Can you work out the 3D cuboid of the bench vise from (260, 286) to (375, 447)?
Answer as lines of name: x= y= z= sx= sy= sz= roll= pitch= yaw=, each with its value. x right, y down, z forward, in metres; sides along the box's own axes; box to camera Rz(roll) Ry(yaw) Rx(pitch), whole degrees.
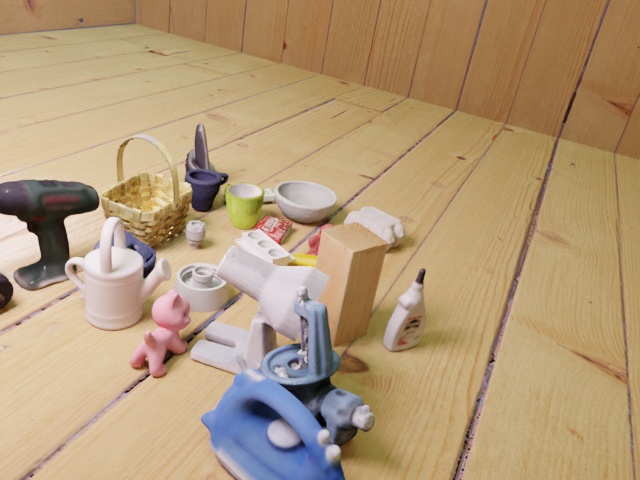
bench vise: x=0.006 y=0.185 z=0.850 sx=0.207 sy=0.220 sz=0.122 roll=21 pitch=30 yaw=19

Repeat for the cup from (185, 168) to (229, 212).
cup: x=-0.287 y=-0.125 z=1.455 sx=0.118 sy=0.095 sz=0.091 roll=-16 pitch=38 yaw=-40

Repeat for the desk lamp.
desk lamp: x=-0.099 y=0.120 z=0.942 sx=0.203 sy=0.213 sz=0.118 roll=15 pitch=28 yaw=8

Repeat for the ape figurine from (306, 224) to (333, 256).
ape figurine: x=0.012 y=0.005 z=1.322 sx=0.076 sy=0.092 sz=0.077 roll=0 pitch=30 yaw=-19

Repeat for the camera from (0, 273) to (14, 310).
camera: x=-0.609 y=0.068 z=0.979 sx=0.136 sy=0.101 sz=0.143 roll=23 pitch=30 yaw=22

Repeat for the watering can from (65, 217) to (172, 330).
watering can: x=-0.352 y=0.051 z=1.001 sx=0.173 sy=0.194 sz=0.100 roll=-2 pitch=31 yaw=-23

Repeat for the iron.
iron: x=-0.041 y=0.266 z=0.769 sx=0.257 sy=0.141 sz=0.119 roll=29 pitch=33 yaw=30

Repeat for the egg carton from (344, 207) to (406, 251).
egg carton: x=0.138 y=-0.029 z=1.453 sx=0.149 sy=0.069 sz=0.107 roll=29 pitch=33 yaw=31

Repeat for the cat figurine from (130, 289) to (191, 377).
cat figurine: x=-0.258 y=0.141 z=0.950 sx=0.067 sy=0.118 sz=0.128 roll=16 pitch=28 yaw=10

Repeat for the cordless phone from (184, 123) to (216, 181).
cordless phone: x=-0.317 y=-0.234 z=1.549 sx=0.094 sy=0.185 sz=0.147 roll=2 pitch=29 yaw=-15

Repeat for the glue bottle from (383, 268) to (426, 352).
glue bottle: x=0.169 y=0.127 z=1.065 sx=0.078 sy=0.173 sz=0.037 roll=-10 pitch=34 yaw=-33

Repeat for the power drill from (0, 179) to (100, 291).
power drill: x=-0.519 y=-0.018 z=1.056 sx=0.075 sy=0.208 sz=0.230 roll=28 pitch=33 yaw=30

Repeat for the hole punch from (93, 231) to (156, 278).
hole punch: x=-0.381 y=0.035 z=1.131 sx=0.101 sy=0.091 sz=0.109 roll=13 pitch=28 yaw=4

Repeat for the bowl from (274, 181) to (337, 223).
bowl: x=-0.042 y=-0.091 z=1.499 sx=0.167 sy=0.075 sz=0.167 roll=8 pitch=28 yaw=-4
